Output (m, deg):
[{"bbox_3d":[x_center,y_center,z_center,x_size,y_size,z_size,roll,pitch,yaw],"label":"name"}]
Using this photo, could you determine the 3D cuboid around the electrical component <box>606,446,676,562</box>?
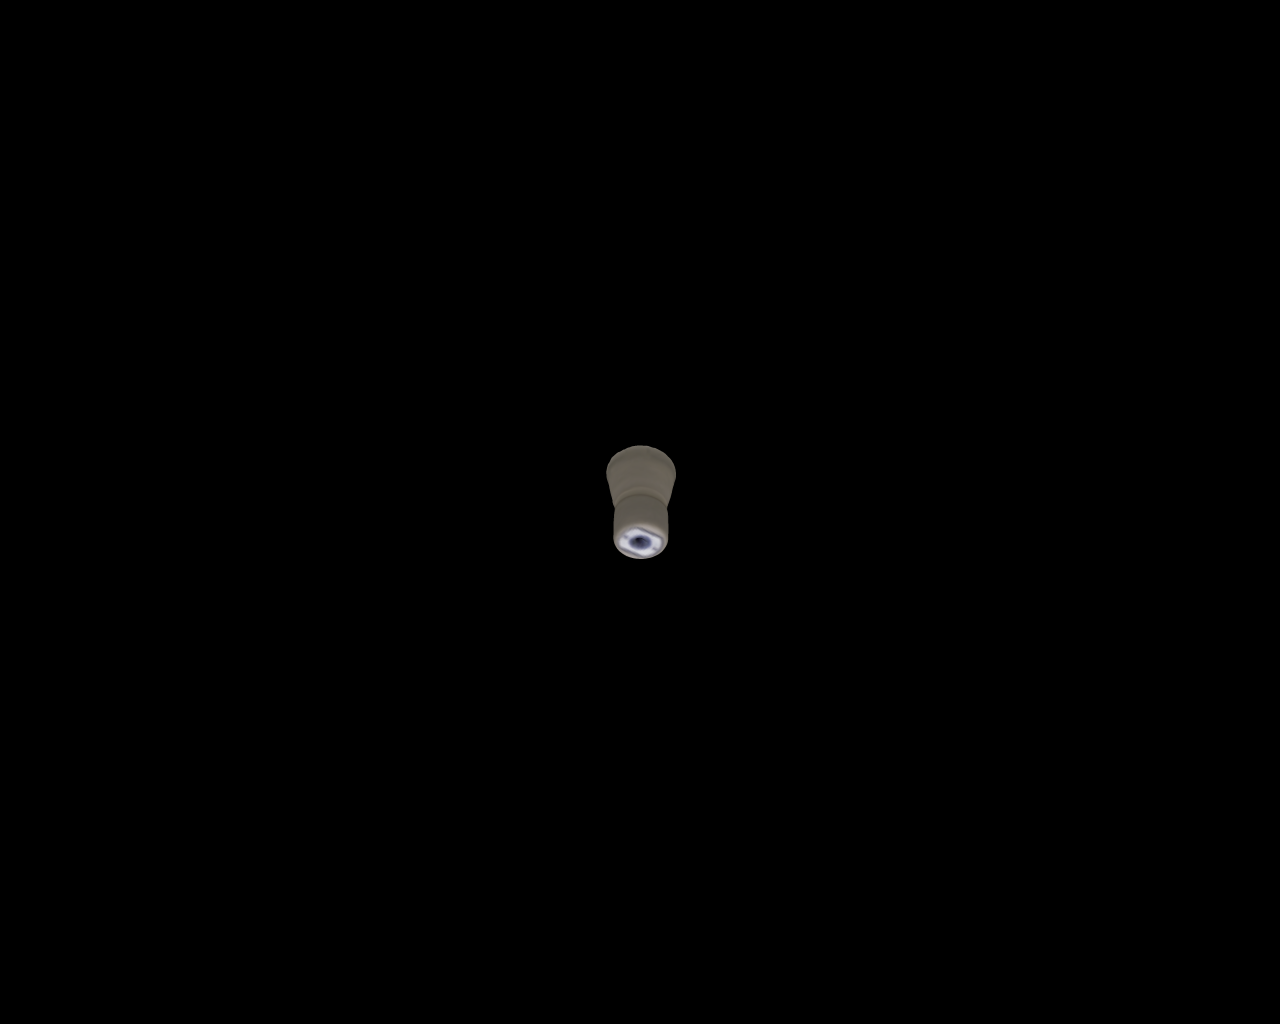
[{"bbox_3d":[0.001,-0.003,0.650,0.044,0.065,0.044,0,-44,0],"label":"electrical component"}]
